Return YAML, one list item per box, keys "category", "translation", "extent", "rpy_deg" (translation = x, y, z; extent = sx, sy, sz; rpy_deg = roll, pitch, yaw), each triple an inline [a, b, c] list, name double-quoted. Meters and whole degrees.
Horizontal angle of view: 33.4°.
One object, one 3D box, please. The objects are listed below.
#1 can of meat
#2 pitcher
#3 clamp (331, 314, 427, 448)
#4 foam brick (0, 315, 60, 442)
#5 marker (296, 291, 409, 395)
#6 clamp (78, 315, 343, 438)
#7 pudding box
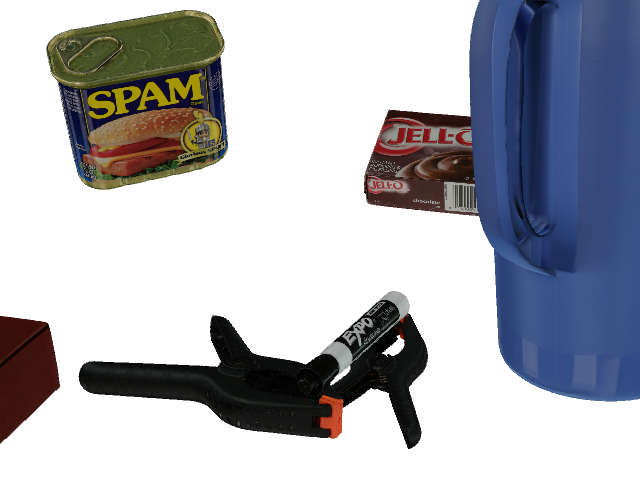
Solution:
- category: "can of meat"
  translation: [-0.108, -0.084, 0.652]
  extent: [0.102, 0.084, 0.057]
  rpy_deg: [-13, 45, -12]
- category: "pitcher"
  translation: [0.141, -0.040, 0.551]
  extent: [0.149, 0.243, 0.145]
  rpy_deg: [-3, 22, -1]
- category: "clamp"
  translation: [0.068, 0.138, 1.063]
  extent: [0.120, 0.039, 0.171]
  rpy_deg: [18, 48, 23]
- category: "foam brick"
  translation: [-0.219, 0.092, 0.707]
  extent: [0.053, 0.051, 0.078]
  rpy_deg: [7, 29, 23]
- category: "marker"
  translation: [0.021, 0.062, 0.656]
  extent: [0.020, 0.020, 0.120]
  rpy_deg: [0, 20, 32]
- category: "clamp"
  translation: [-0.064, 0.109, 0.860]
  extent: [0.210, 0.036, 0.164]
  rpy_deg: [12, 20, 29]
- category: "pudding box"
  translation: [0.100, -0.064, 0.870]
  extent: [0.113, 0.039, 0.090]
  rpy_deg: [8, 44, 13]
